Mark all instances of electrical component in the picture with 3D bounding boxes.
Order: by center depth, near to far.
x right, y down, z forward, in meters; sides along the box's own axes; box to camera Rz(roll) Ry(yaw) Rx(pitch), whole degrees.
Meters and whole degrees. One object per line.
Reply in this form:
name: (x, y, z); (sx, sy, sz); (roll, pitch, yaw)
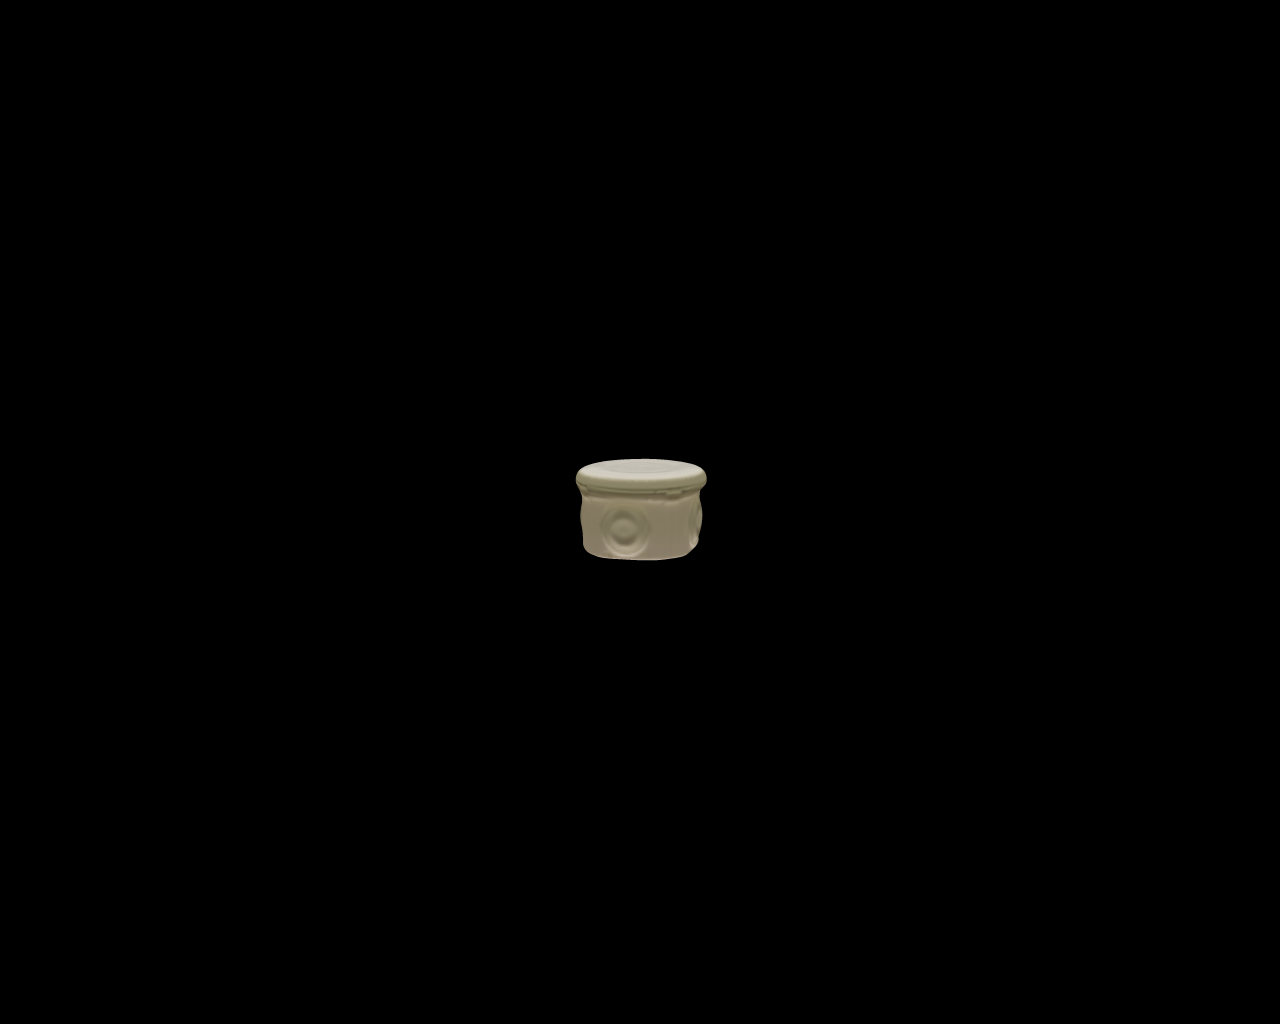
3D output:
electrical component: (0.001, -0.003, 0.650); (0.080, 0.051, 0.080); (0, 11, 0)
